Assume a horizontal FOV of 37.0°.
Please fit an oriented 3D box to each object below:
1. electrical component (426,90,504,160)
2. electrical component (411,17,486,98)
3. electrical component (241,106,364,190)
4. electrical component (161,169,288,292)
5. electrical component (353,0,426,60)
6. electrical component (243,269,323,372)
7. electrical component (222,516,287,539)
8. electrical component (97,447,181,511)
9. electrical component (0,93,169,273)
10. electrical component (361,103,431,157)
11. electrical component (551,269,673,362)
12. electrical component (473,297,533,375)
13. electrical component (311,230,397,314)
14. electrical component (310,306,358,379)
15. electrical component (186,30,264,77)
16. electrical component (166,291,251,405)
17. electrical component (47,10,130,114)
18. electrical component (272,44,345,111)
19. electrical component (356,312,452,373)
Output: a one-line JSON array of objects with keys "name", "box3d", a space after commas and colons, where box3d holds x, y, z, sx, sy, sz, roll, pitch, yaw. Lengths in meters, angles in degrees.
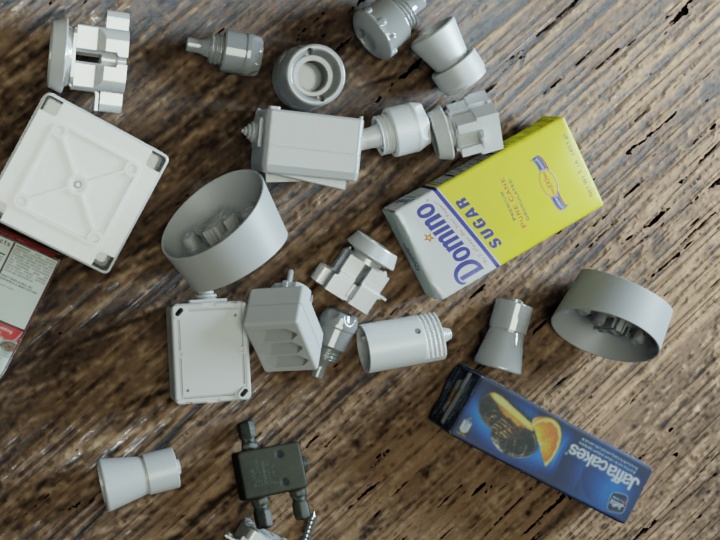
[{"name": "electrical component", "box3d": [0.090, -0.123, 0.932, 0.055, 0.066, 0.048, -16, 127, -1]}, {"name": "electrical component", "box3d": [0.077, -0.183, 0.927, 0.045, 0.045, 0.055, -39, 105, -8]}, {"name": "electrical component", "box3d": [-0.052, -0.101, 0.891, 0.096, 0.062, 0.061, 4, 95, -16]}, {"name": "electrical component", "box3d": [-0.110, -0.030, 0.867, 0.099, 0.099, 0.064, -33, 111, -10]}, {"name": "electrical component", "box3d": [0.028, -0.212, 0.911, 0.062, 0.048, 0.048, -41, 105, -15]}, {"name": "electrical component", "box3d": [-0.060, 0.035, 0.897, 0.047, 0.076, 0.065, -4, 138, 13]}, {"name": "electrical component", "box3d": [-0.095, 0.253, 0.930, 0.081, 0.042, 0.063, 34, 85, -17]}, {"name": "electrical component", "box3d": [-0.183, 0.172, 0.898, 0.065, 0.044, 0.044, -11, 99, -19]}, {"name": "electrical component", "box3d": [-0.224, -0.068, 0.851, 0.109, 0.056, 0.108, 28, 88, -16]}, {"name": "electrical component", "box3d": [0.027, -0.117, 0.921, 0.062, 0.043, 0.043, -15, 100, -12]}, {"name": "electrical component", "box3d": [0.228, 0.042, 0.970, 0.099, 0.099, 0.064, 29, 82, -17]}, {"name": "electrical component", "box3d": [0.132, 0.058, 0.972, 0.044, 0.044, 0.065, 17, 87, -17]}, {"name": "electrical component", "box3d": [0.000, 0.000, 0.927, 0.066, 0.048, 0.055, 33, 95, -16]}, {"name": "electrical component", "box3d": [-0.026, 0.064, 0.932, 0.035, 0.035, 0.061, 22, 93, -17]}, {"name": "electrical component", "box3d": [-0.111, -0.179, 0.881, 0.061, 0.035, 0.035, 8, 94, -14]}, {"name": "electrical component", "box3d": [-0.127, 0.061, 0.893, 0.062, 0.061, 0.096, -3, 89, -15]}, {"name": "electrical component", "box3d": [-0.214, -0.165, 0.842, 0.057, 0.058, 0.078, 5, 95, -19]}, {"name": "electrical component", "box3d": [-0.042, -0.161, 0.895, 0.055, 0.047, 0.055, -2, 97, -15]}, {"name": "electrical component", "box3d": [0.042, 0.063, 0.946, 0.081, 0.043, 0.043, -9, 99, -15]}]
